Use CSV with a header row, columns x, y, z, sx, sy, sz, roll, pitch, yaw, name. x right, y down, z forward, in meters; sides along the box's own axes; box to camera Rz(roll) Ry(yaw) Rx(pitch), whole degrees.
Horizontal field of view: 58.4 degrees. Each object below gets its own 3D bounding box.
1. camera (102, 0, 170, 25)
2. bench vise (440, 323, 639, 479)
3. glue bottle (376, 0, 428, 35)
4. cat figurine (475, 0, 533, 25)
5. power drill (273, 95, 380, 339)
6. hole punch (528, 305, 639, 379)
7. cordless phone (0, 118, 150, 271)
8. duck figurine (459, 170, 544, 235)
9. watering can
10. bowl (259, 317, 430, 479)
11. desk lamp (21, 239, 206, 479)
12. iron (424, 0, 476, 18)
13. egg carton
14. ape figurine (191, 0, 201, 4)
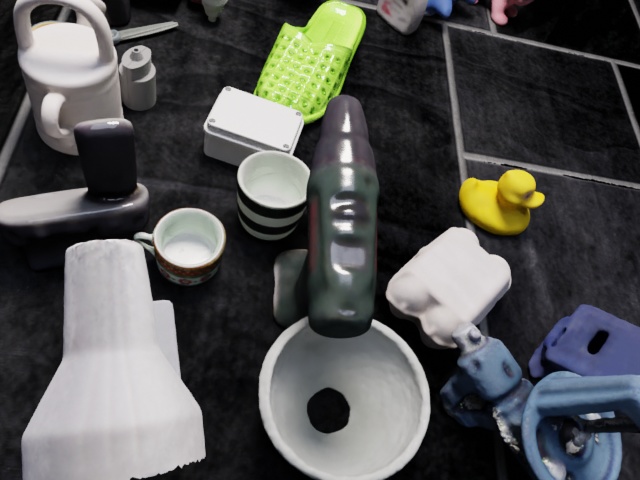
x,y,z,sx,sy,sz,roll,pitch,yaw,name
-0.264,-0.381,0.803,0.137,0.100,0.143,9,57,-9,camera
0.211,0.159,0.530,0.207,0.219,0.122,30,56,5,bench vise
0.145,-0.410,0.889,0.078,0.173,0.037,42,58,12,glue bottle
0.333,-0.448,0.997,0.127,0.117,0.067,41,58,12,cat figurine
0.005,0.002,0.577,0.076,0.208,0.229,4,58,-12,power drill
0.311,0.130,0.652,0.101,0.091,0.109,43,58,12,hole punch
-0.243,-0.056,0.558,0.148,0.185,0.094,-14,63,-22,cordless phone
0.242,-0.060,0.753,0.104,0.086,0.077,25,56,1,duck figurine
-0.276,-0.198,0.631,0.101,0.194,0.172,-11,63,-21,watering can
0.018,0.159,0.564,0.167,0.074,0.167,7,58,-11,bowl
-0.164,0.107,0.463,0.118,0.213,0.203,-5,61,-18,desk lamp
0.160,-0.498,0.967,0.258,0.141,0.119,45,59,13,iron
0.151,0.053,0.669,0.107,0.069,0.150,43,58,12,egg carton
-0.175,-0.399,0.844,0.076,0.092,0.078,12,57,-7,ape figurine
